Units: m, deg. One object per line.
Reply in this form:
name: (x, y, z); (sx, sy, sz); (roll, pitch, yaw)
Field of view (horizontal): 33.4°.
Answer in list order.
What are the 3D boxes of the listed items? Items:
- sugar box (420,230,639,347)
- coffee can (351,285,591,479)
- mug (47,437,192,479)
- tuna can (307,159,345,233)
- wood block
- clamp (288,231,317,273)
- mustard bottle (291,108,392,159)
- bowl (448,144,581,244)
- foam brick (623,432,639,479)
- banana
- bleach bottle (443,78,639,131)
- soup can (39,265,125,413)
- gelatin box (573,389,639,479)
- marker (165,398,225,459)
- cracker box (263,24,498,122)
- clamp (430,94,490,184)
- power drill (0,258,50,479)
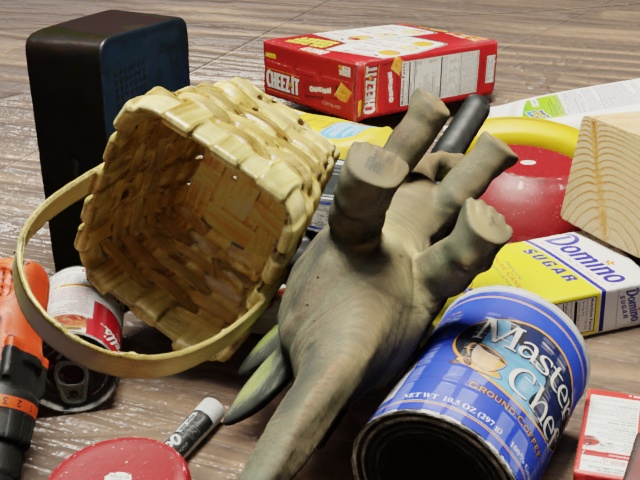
sugar box: (0.153, 0.041, 0.816); (0.176, 0.048, 0.093); (-13, 30, -11)
coffee can: (0.095, 0.106, 0.645); (0.103, 0.103, 0.140); (10, 32, 26)
mug: (-0.104, 0.169, 0.581); (0.093, 0.081, 0.117); (-12, 28, -12)
tuna can: (0.010, -0.039, 0.922); (0.086, 0.034, 0.086); (2, 29, -2)
wood block: (0.307, -0.054, 0.874); (0.205, 0.091, 0.090); (-9, 28, -34)
clamp: (-0.006, 0.001, 0.926); (0.210, 0.036, 0.164); (14, 29, 29)
mustard bottle: (0.018, -0.093, 1.072); (0.192, 0.058, 0.096); (14, 19, 31)
bowl: (0.177, -0.044, 0.931); (0.162, 0.055, 0.162); (4, 23, -2)
foam brick: (0.188, 0.152, 0.570); (0.051, 0.078, 0.052); (9, 33, 23)
banana: (0.194, -0.085, 1.022); (0.198, 0.069, 0.037); (-2, 20, 6)
bleach bottle: (0.250, -0.118, 1.082); (0.251, 0.068, 0.102); (-6, 26, 4)
soup can: (-0.181, 0.071, 0.793); (0.068, 0.068, 0.102); (-7, 28, -4)
gelatin box: (0.196, 0.132, 0.656); (0.073, 0.030, 0.089); (6, 30, 17)
marker: (-0.101, 0.144, 0.695); (0.020, 0.020, 0.121); (10, 31, 26)
cracker box: (0.068, -0.193, 1.206); (0.213, 0.072, 0.164); (-16, 26, -36)
clamp: (0.099, -0.060, 0.911); (0.039, 0.120, 0.171); (37, 26, -18)
power drill: (-0.273, 0.106, 0.711); (0.188, 0.057, 0.184); (-6, 60, 14)
